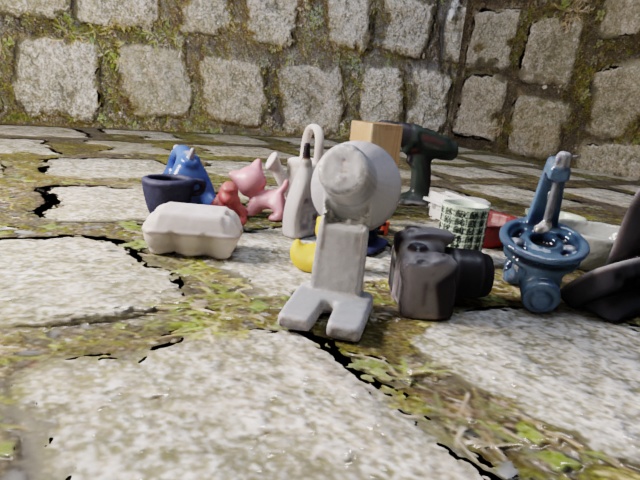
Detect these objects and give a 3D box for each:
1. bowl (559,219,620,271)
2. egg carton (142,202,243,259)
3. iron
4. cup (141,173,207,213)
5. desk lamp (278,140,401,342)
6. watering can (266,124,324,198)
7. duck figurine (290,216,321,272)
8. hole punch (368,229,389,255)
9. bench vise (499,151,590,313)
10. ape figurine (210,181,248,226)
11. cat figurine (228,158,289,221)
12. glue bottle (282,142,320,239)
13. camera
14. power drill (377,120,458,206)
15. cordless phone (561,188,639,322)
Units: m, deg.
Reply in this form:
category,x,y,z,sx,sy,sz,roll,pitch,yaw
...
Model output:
category,x,y,z,sx,sy,sz,roll,pitch,yaw
bowl,0.491,0.015,1.034,0.167,0.075,0.167,5,15,-1
egg carton,-0.199,-0.016,0.906,0.150,0.069,0.107,4,15,-5
iron,-0.286,-0.132,1.172,0.119,0.141,0.257,-2,16,-25
cup,-0.260,-0.067,1.025,0.118,0.095,0.091,-6,19,-38
desk lamp,0.032,-0.015,0.704,0.117,0.213,0.203,8,15,9
watering can,-0.028,-0.154,1.247,0.173,0.194,0.100,-8,20,-42
duck figurine,0.008,0.003,0.878,0.104,0.086,0.077,4,15,-5
hole punch,0.067,-0.030,1.013,0.100,0.091,0.109,12,16,22
bench vise,0.312,-0.026,0.835,0.121,0.220,0.207,4,15,-7
ape figurine,-0.169,-0.061,1.042,0.078,0.092,0.076,2,15,-13
cat figurine,-0.123,-0.107,1.182,0.127,0.118,0.067,9,15,13
glue bottle,-0.029,-0.091,1.049,0.037,0.173,0.078,16,18,36
camera,0.167,0.038,0.775,0.137,0.101,0.143,5,15,-2
power drill,0.240,-0.197,1.477,0.230,0.208,0.075,1,15,-16
cordless phone,0.419,0.011,0.805,0.148,0.185,0.093,-8,20,-41
